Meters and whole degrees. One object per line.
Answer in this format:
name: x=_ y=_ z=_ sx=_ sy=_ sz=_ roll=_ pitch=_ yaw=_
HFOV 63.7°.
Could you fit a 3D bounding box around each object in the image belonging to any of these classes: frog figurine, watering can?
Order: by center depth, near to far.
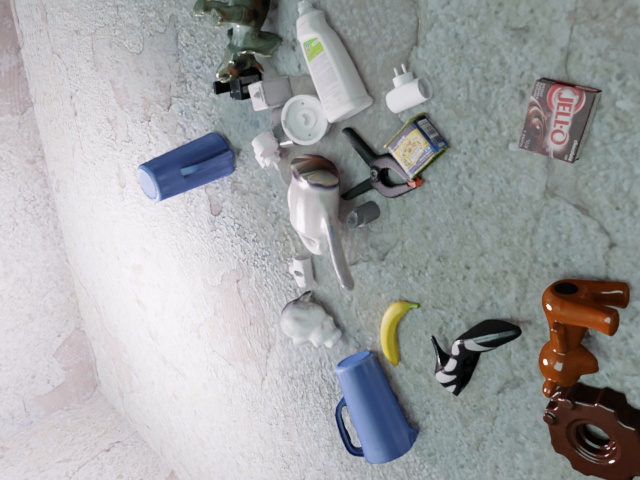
watering can: x=0.004 y=-0.058 z=1.153 sx=0.354 sy=0.104 sz=0.219 roll=-130 pitch=37 yaw=-50
frog figurine: x=-0.027 y=0.229 z=1.350 sx=0.162 sy=0.122 sz=0.135 roll=50 pitch=119 yaw=33
